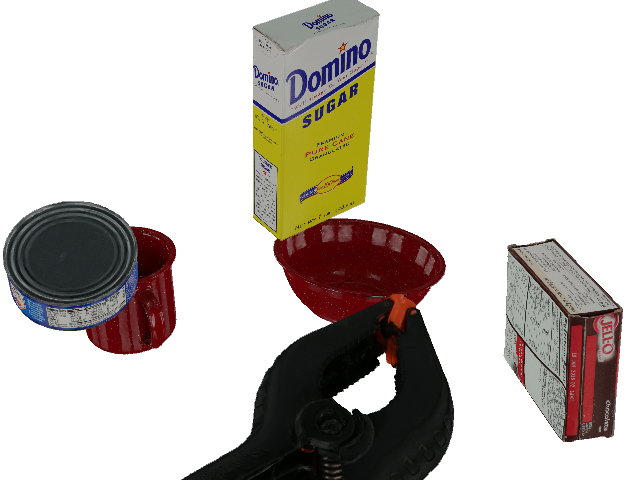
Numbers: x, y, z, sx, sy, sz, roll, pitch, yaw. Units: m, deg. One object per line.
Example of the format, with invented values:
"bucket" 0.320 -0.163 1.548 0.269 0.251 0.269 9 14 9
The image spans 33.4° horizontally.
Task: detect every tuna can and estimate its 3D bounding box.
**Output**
"tuna can" -0.163 0.017 0.704 0.086 0.086 0.034 0 -39 -7

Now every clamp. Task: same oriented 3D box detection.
"clamp" 0.010 0.088 0.403 0.120 0.039 0.171 27 50 20

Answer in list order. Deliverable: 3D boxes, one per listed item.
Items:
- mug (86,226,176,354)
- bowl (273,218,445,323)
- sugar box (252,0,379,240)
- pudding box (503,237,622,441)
"mug" -0.164 0.051 0.935 0.093 0.081 0.117 -21 38 -28
"bowl" 0.034 0.036 1.003 0.162 0.055 0.162 5 24 -2
"sugar box" -0.005 -0.093 0.830 0.093 0.176 0.048 -26 50 -30
"pudding box" 0.153 0.061 0.686 0.039 0.090 0.113 -6 24 -10
